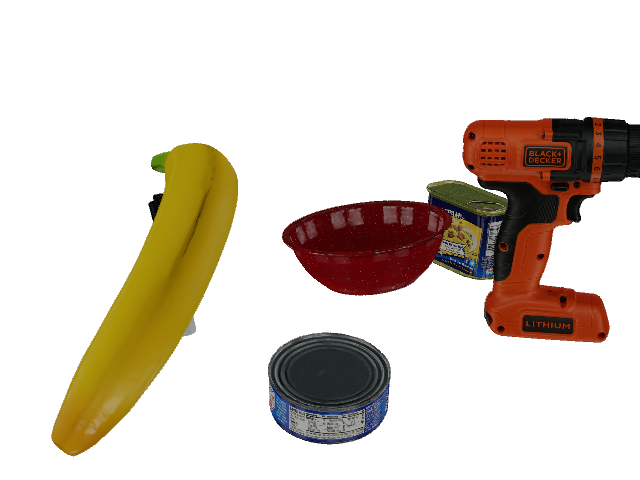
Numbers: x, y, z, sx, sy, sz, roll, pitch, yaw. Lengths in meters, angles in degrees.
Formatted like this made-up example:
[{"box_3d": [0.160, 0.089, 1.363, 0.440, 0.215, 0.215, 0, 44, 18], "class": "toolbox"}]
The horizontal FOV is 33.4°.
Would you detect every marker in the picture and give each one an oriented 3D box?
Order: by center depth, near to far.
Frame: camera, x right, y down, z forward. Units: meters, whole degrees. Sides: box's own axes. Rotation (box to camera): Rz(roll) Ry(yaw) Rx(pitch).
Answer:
[{"box_3d": [-0.123, 0.020, 0.885, 0.020, 0.121, 0.020, -8, 15, 2], "class": "marker"}]

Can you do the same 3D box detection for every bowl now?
[{"box_3d": [0.047, 0.010, 1.013, 0.162, 0.055, 0.162, -7, 18, 2], "class": "bowl"}]

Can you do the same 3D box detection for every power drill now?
[{"box_3d": [0.209, -0.011, 0.888, 0.184, 0.188, 0.057, 3, 19, 11], "class": "power drill"}]

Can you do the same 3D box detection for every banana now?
[{"box_3d": [-0.075, 0.012, 0.512, 0.037, 0.197, 0.070, 33, -49, -19], "class": "banana"}]

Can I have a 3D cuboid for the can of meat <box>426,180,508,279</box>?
[{"box_3d": [0.162, -0.011, 1.186, 0.057, 0.084, 0.102, -14, 28, -39], "class": "can of meat"}]

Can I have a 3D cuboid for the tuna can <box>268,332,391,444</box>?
[{"box_3d": [0.006, 0.103, 0.749, 0.086, 0.034, 0.086, 0, 31, 0], "class": "tuna can"}]
